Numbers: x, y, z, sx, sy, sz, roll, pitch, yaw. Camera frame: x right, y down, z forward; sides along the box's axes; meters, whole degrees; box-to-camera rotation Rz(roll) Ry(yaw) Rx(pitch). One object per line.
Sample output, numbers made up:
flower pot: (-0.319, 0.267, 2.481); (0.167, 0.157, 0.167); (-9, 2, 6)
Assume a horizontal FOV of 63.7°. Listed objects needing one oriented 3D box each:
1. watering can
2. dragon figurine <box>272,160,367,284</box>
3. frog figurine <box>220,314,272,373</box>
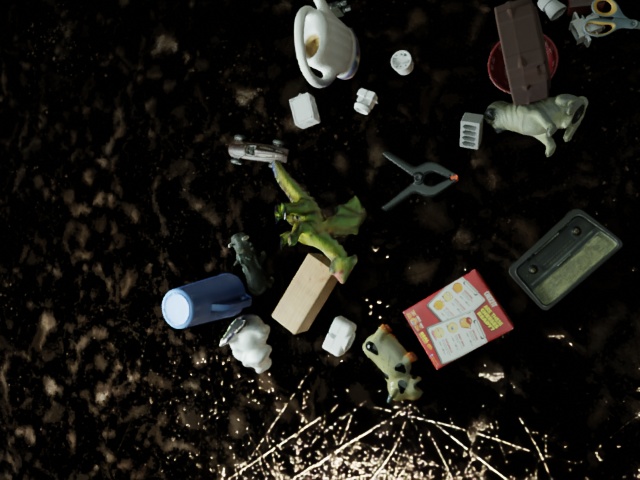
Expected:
watering can: (0.015, -0.578, 1.407); (0.103, 0.349, 0.224); (-4, -7, 41)
dragon figurine: (0.004, -0.071, 1.411); (0.243, 0.419, 0.119); (-3, -31, -12)
frog figurine: (-0.192, 0.298, 1.490); (0.158, 0.137, 0.124); (42, 6, -17)
